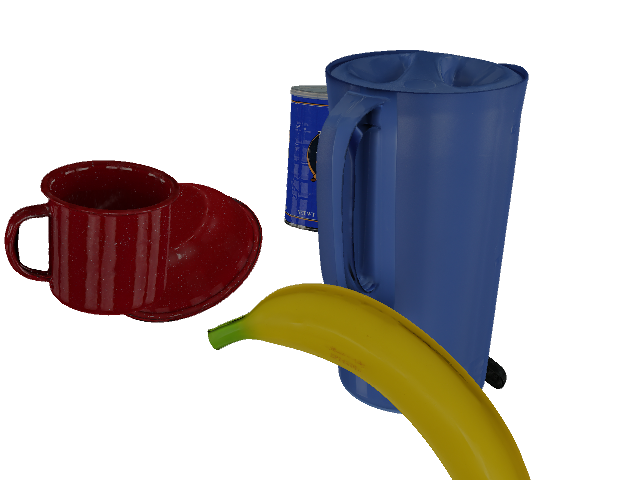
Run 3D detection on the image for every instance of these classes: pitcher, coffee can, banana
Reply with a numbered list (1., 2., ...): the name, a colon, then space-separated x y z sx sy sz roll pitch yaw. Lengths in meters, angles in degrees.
1. pitcher: 0.061 -0.003 0.735 0.149 0.243 0.145 -3 21 -8
2. coffee can: 0.017 -0.086 1.104 0.103 0.140 0.103 3 12 -1
3. banana: 0.041 0.079 0.529 0.198 0.070 0.037 37 23 5

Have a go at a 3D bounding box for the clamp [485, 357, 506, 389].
1. clamp: 0.133 0.104 1.160 0.120 0.171 0.039 4 -45 -6

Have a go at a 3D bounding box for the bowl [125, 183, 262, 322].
1. bowl: -0.139 -0.002 0.997 0.162 0.162 0.055 0 -41 21

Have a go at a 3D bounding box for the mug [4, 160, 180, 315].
1. mug: -0.156 0.000 0.731 0.117 0.081 0.093 -6 28 -27
